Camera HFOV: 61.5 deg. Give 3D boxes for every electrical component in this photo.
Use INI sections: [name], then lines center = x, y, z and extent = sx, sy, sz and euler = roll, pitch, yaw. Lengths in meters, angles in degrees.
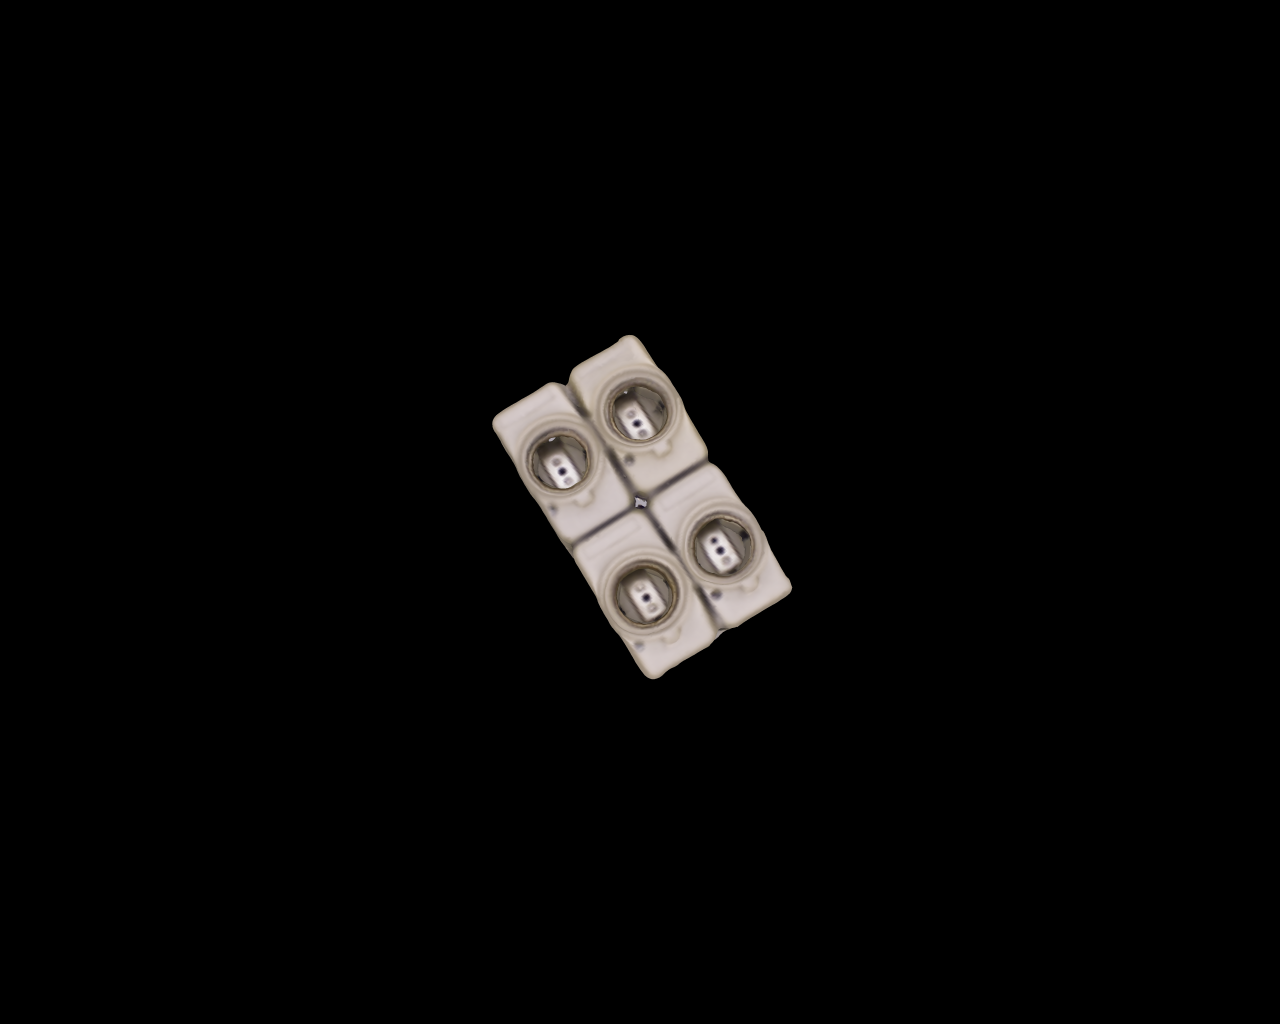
[electrical component]
center = 0.001, -0.003, 0.650
extent = 0.105, 0.186, 0.060
euler = -31, -7, -5
